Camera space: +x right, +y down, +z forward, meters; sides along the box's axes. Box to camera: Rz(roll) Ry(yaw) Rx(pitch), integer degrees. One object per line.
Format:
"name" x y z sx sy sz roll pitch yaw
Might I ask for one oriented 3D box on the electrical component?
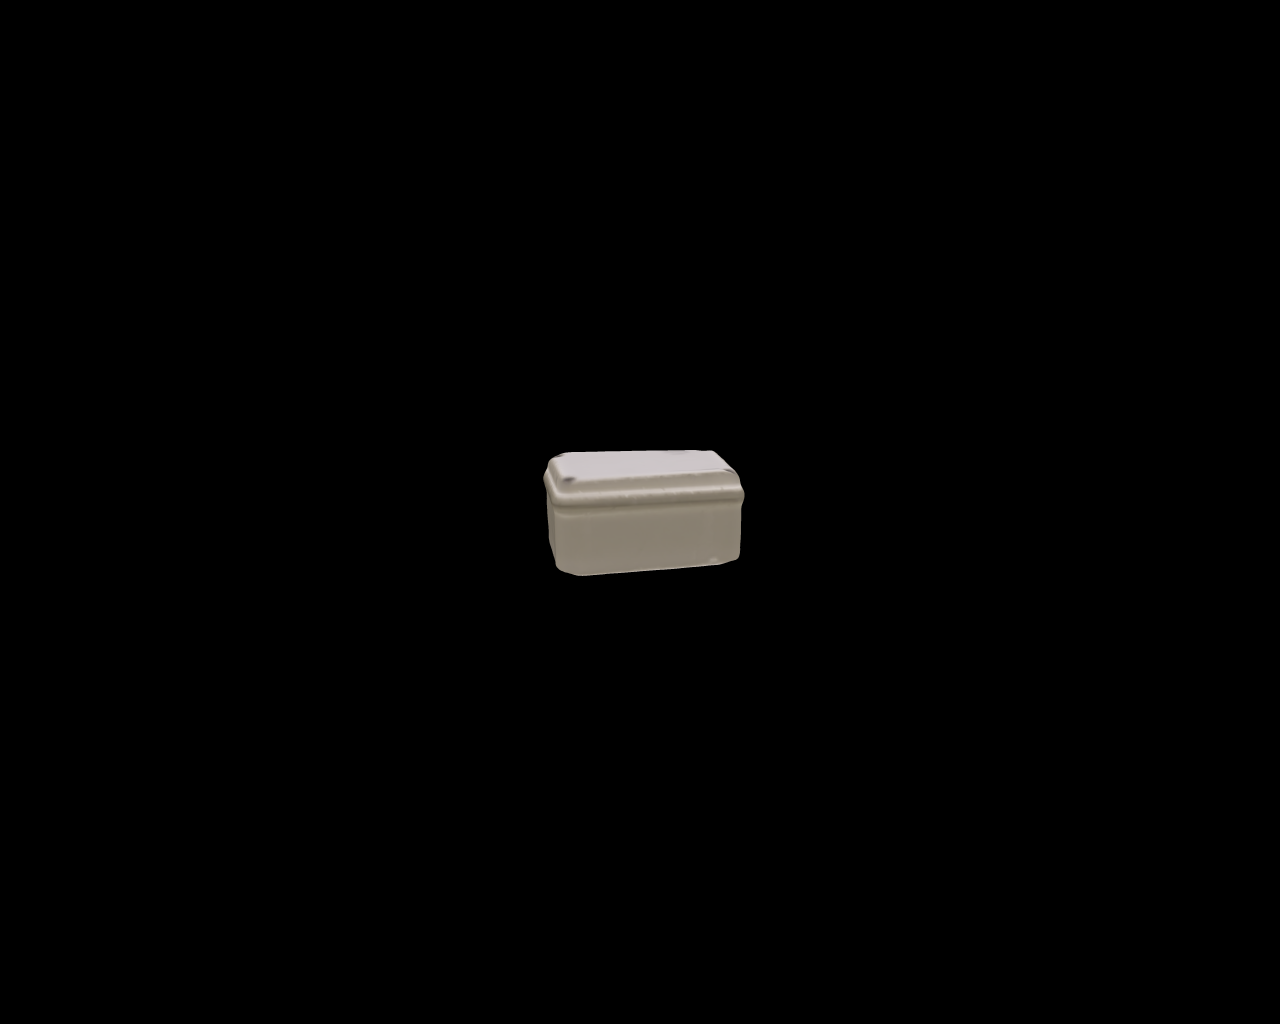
"electrical component" 0.001 -0.003 0.650 0.113 0.057 0.078 -3 16 -9
